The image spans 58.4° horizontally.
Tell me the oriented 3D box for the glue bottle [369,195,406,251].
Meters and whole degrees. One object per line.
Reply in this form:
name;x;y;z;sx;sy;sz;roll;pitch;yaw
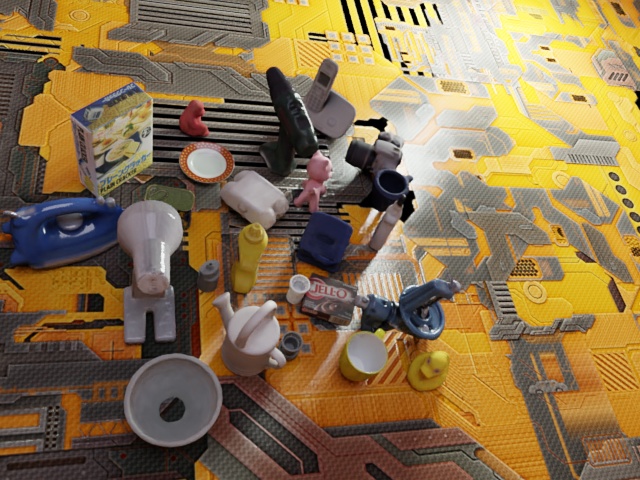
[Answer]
glue bottle;0.163;-0.048;1.327;0.037;0.173;0.078;26;54;2

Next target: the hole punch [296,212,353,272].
hole punch;0.012;0.005;1.296;0.108;0.091;0.101;22;54;-2

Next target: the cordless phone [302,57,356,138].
cordless phone;0.033;-0.370;1.495;0.147;0.185;0.094;33;54;7

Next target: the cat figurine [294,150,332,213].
cat figurine;-0.009;-0.148;1.375;0.067;0.117;0.128;20;54;-3

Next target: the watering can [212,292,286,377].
watering can;-0.133;0.172;1.074;0.173;0.194;0.101;23;54;-1

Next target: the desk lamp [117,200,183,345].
desk lamp;-0.317;0.061;1.080;0.118;0.213;0.203;-2;58;-18

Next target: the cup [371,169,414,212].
cup;0.174;-0.119;1.426;0.118;0.095;0.091;-23;66;-29

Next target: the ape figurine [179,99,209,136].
ape figurine;-0.306;-0.305;1.404;0.076;0.092;0.078;5;56;-14

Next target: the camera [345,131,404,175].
camera;0.142;-0.228;1.486;0.137;0.100;0.143;20;54;-4

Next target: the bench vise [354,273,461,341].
bench vise;0.184;0.144;1.175;0.208;0.219;0.121;-3;58;-19

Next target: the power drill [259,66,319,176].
power drill;-0.086;-0.267;1.375;0.076;0.208;0.229;-20;65;-27

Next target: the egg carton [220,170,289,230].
egg carton;-0.151;-0.092;1.323;0.150;0.069;0.107;36;54;8

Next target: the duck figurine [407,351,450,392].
duck figurine;0.238;0.263;1.196;0.105;0.086;0.077;-29;69;-31

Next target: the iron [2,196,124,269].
iron;-0.490;-0.040;1.139;0.259;0.141;0.118;-17;63;-26

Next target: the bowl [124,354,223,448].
bowl;-0.262;0.294;1.027;0.168;0.074;0.167;8;55;-12
